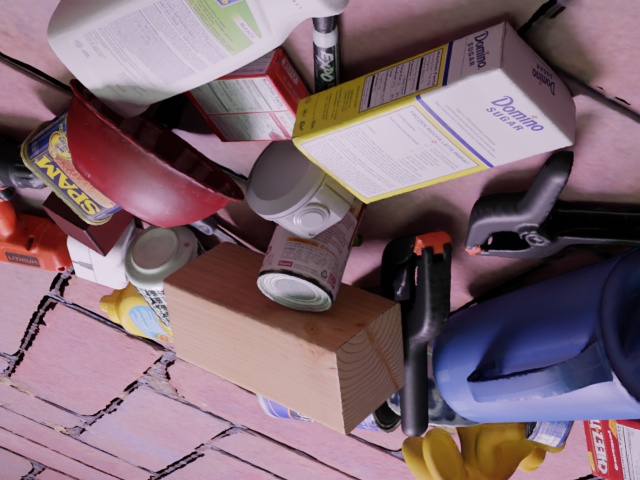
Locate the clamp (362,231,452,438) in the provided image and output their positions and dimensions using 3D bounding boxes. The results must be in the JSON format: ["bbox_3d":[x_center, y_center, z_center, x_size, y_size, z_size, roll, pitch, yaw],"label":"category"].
[{"bbox_3d":[0.072,0.056,0.961,0.036,0.165,0.210,-12,138,-21],"label":"clamp"}]

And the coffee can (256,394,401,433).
[{"bbox_3d":[0.016,0.147,1.144,0.141,0.102,0.102,2,148,30],"label":"coffee can"}]

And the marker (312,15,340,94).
[{"bbox_3d":[0.004,-0.128,0.740,0.020,0.020,0.121,15,152,10],"label":"marker"}]

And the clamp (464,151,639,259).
[{"bbox_3d":[0.165,-0.021,0.807,0.120,0.039,0.172,39,148,-30],"label":"clamp"}]

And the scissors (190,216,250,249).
[{"bbox_3d":[-0.108,-0.025,1.006,0.201,0.016,0.096,26,152,-12],"label":"scissors"}]

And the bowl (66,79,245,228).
[{"bbox_3d":[-0.139,-0.058,0.832,0.162,0.055,0.162,35,-173,-6],"label":"bowl"}]

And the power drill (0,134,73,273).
[{"bbox_3d":[-0.309,-0.042,1.068,0.185,0.057,0.187,11,149,24],"label":"power drill"}]

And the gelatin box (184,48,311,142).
[{"bbox_3d":[-0.052,-0.108,0.803,0.089,0.030,0.073,1,146,32],"label":"gelatin box"}]

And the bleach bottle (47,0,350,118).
[{"bbox_3d":[-0.065,-0.151,0.700,0.251,0.068,0.102,-8,140,39],"label":"bleach bottle"}]

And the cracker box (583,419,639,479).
[{"bbox_3d":[0.334,0.166,0.855,0.164,0.072,0.214,-7,179,-12],"label":"cracker box"}]

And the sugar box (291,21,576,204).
[{"bbox_3d":[0.075,-0.082,0.731,0.177,0.048,0.093,-17,141,37],"label":"sugar box"}]

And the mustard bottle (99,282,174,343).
[{"bbox_3d":[-0.165,0.080,1.190,0.192,0.058,0.096,5,148,27],"label":"mustard bottle"}]

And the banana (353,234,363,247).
[{"bbox_3d":[-0.009,0.040,1.036,0.069,0.037,0.198,21,153,3],"label":"banana"}]

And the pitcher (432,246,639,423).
[{"bbox_3d":[0.195,0.095,0.894,0.149,0.145,0.243,28,155,-22],"label":"pitcher"}]

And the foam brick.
[{"bbox_3d":[-0.219,-0.028,1.013,0.053,0.051,0.078,30,165,12],"label":"foam brick"}]

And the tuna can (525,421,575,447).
[{"bbox_3d":[0.228,0.158,1.041,0.034,0.086,0.086,16,153,4],"label":"tuna can"}]

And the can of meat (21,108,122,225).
[{"bbox_3d":[-0.194,-0.070,0.922,0.102,0.057,0.084,46,141,-19],"label":"can of meat"}]

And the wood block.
[{"bbox_3d":[-0.034,0.081,0.959,0.206,0.090,0.091,18,127,36],"label":"wood block"}]

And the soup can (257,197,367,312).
[{"bbox_3d":[-0.006,0.001,0.893,0.068,0.102,0.068,15,154,8],"label":"soup can"}]
